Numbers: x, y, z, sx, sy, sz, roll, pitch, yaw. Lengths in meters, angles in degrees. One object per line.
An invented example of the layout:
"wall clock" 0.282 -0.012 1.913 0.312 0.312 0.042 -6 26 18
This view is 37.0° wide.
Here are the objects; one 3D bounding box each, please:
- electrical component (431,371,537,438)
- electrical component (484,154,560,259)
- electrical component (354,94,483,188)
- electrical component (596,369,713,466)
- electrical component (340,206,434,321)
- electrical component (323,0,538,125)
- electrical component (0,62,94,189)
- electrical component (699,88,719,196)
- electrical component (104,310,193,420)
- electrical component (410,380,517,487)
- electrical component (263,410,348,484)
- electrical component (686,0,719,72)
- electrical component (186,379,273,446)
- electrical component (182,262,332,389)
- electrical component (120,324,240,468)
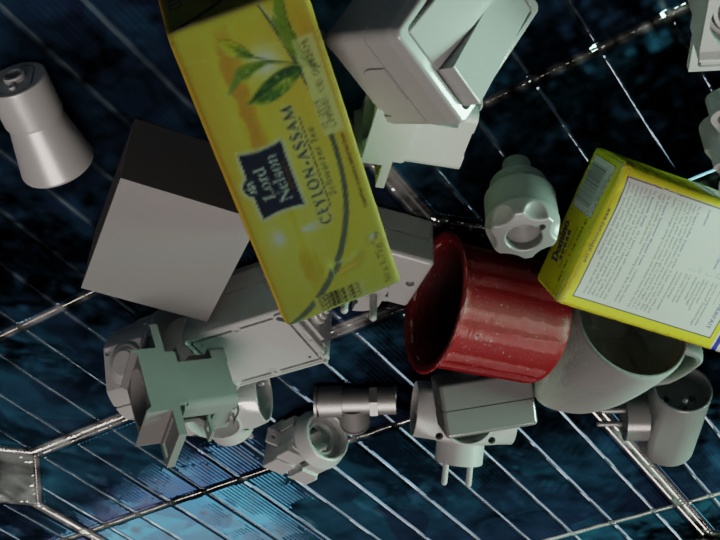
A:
"electrical component" 0.086 0.074 0.772 0.066 0.047 0.076 -9 94 -3
"electrical component" 0.095 -0.041 0.636 0.043 0.062 0.043 1 139 1
"electrical component" 0.032 -0.086 0.602 0.064 0.042 0.081 8 139 -10
"electrical component" 0.221 0.112 0.820 0.079 0.043 0.077 -1 139 3
"electrical component" 0.000 0.000 0.676 0.083 0.075 0.047 15 137 -15
"electrical component" 0.042 -0.124 0.521 0.061 0.096 0.061 10 150 49
"electrical component" -0.185 -0.085 0.614 0.044 0.044 0.065 -7 133 10
"electrical component" 0.230 -0.063 0.611 0.058 0.057 0.078 -30 130 31
"electrical component" -0.138 0.068 0.758 0.051 0.080 0.080 -17 136 27
"electrical component" 0.077 0.127 0.822 0.077 0.079 0.044 5 -177 -4
"electrical component" -0.042 0.141 0.862 0.066 0.048 0.055 28 140 -27
"electrical component" 0.223 -0.140 0.518 0.121 0.063 0.078 -2 139 5
"electrical component" -0.105 0.110 0.829 0.077 0.044 0.079 -8 138 11
"electrical component" -0.062 0.031 0.724 0.096 0.061 0.061 -17 135 21
"electrical component" -0.113 0.078 0.681 0.064 0.081 0.042 -4 144 -27
